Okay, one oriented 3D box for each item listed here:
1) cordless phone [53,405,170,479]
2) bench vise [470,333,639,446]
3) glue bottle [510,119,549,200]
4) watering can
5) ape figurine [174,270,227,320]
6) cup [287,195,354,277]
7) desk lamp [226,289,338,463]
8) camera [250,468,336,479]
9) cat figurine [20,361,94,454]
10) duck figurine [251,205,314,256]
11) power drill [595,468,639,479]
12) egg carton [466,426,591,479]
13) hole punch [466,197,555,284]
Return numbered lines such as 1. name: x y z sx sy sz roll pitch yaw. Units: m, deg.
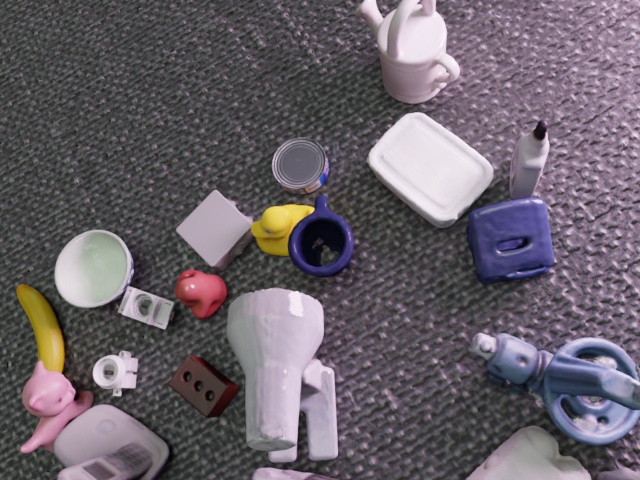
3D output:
1. cordless phone: -0.298 0.285 0.752 0.147 0.185 0.094 24 80 16
2. bench vise: 0.278 0.169 0.656 0.207 0.220 0.121 3 75 12
3. glue bottle: 0.281 -0.114 0.760 0.037 0.173 0.078 6 76 13
4. watering can: 0.125 -0.291 0.829 0.172 0.194 0.101 17 78 15
5. ape figurine: -0.182 0.076 0.838 0.076 0.092 0.078 -11 73 8
6. cup: 0.008 0.003 0.821 0.091 0.095 0.118 -4 74 10
7. desk lamp: -0.042 0.179 0.718 0.117 0.214 0.203 -7 73 9
8. camera: -0.028 0.370 0.721 0.143 0.101 0.137 7 76 13
9. cat figurine: -0.389 0.242 0.817 0.067 0.118 0.128 13 77 14
10. duck figurine: -0.053 -0.023 0.845 0.104 0.086 0.077 -20 72 5
11. power drill: 0.346 0.319 0.607 0.075 0.209 0.230 18 79 15
12. egg carton: 0.247 0.308 0.703 0.150 0.069 0.107 -45 71 -3
13. hole punch: 0.259 0.003 0.775 0.108 0.091 0.101 -12 73 8
